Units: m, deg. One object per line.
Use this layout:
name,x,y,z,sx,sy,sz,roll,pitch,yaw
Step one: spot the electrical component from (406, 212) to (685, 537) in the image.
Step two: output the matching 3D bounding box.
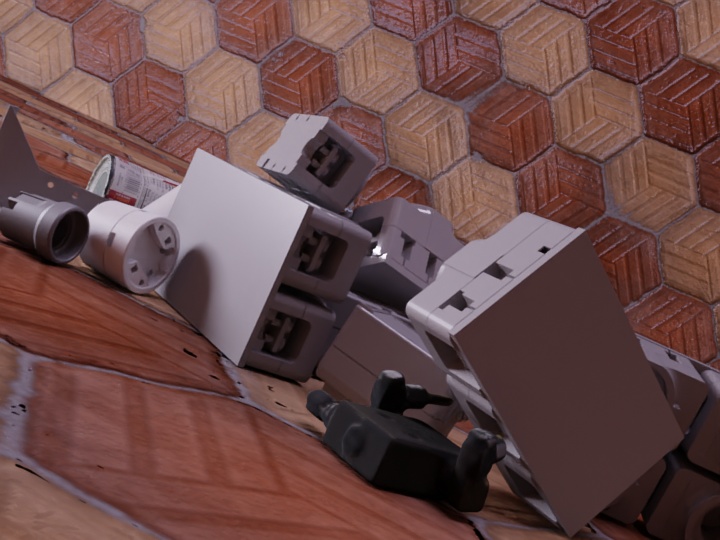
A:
electrical component,0.101,0.055,0.588,0.150,0.089,0.062,59,-14,-26

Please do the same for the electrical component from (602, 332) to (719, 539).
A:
electrical component,0.199,0.113,0.690,0.186,0.105,0.060,24,14,-2

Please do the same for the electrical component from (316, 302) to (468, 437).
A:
electrical component,0.029,0.072,0.668,0.096,0.061,0.062,35,6,20

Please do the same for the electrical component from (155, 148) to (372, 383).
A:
electrical component,-0.073,-0.007,0.733,0.060,0.105,0.186,22,5,-33

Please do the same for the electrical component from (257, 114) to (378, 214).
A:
electrical component,-0.029,-0.076,0.784,0.056,0.050,0.089,37,-4,-22

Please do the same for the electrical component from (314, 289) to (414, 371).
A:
electrical component,0.000,0.050,0.751,0.095,0.059,0.054,23,4,-16

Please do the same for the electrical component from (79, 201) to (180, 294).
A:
electrical component,-0.160,-0.017,0.739,0.047,0.055,0.055,22,2,28

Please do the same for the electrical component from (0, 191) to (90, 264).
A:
electrical component,-0.210,-0.029,0.712,0.046,0.040,0.040,20,2,22

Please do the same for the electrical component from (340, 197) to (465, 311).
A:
electrical component,0.000,0.000,0.815,0.150,0.061,0.089,-13,-37,43

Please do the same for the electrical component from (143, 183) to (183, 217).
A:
electrical component,-0.133,-0.026,0.889,0.099,0.064,0.099,45,-14,14
